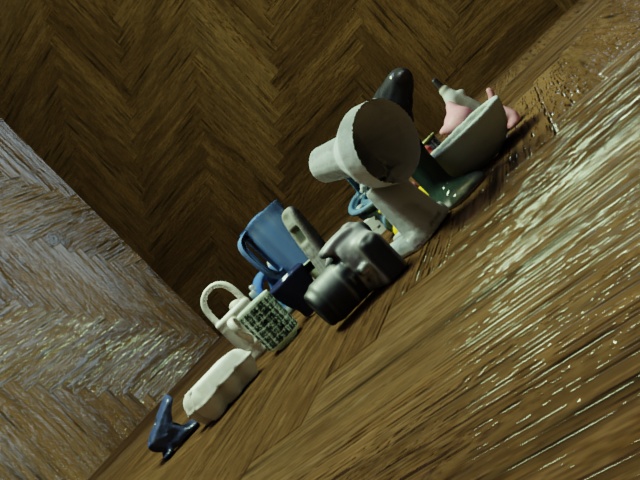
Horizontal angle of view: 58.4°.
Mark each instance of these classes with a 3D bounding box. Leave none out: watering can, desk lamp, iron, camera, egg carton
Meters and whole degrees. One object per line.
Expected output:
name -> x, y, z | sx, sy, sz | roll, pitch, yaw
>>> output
watering can -> -0.193, 0.179, 1.319 | 0.101, 0.194, 0.172 | -45, 3, -20
desk lamp -> 0.085, -0.082, 0.846 | 0.118, 0.213, 0.203 | -46, 3, -29
iron -> -0.128, 0.142, 1.533 | 0.118, 0.141, 0.259 | -43, 2, 22
camera -> 0.034, 0.048, 0.828 | 0.137, 0.101, 0.143 | -45, 2, -11
egg carton -> -0.185, 0.272, 1.069 | 0.150, 0.069, 0.107 | -46, 3, -39

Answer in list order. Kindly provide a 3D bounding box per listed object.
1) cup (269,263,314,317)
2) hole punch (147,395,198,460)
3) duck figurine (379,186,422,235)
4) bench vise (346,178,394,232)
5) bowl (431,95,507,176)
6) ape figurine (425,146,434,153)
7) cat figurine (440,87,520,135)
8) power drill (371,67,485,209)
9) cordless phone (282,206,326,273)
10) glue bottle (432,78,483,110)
cup -> -0.046, 0.113, 1.173 | 0.092, 0.095, 0.117 | -46, 3, -29
hole punch -> -0.309, 0.374, 1.147 | 0.101, 0.091, 0.108 | -45, 3, -23
duck figurine -> 0.151, -0.066, 1.026 | 0.105, 0.086, 0.077 | -45, 3, -14
bench vise -> 0.086, -0.104, 1.177 | 0.121, 0.220, 0.207 | -45, 2, -9
bowl -> 0.258, -0.160, 0.968 | 0.167, 0.075, 0.167 | -44, 2, 3
ape figurine -> 0.223, -0.145, 1.109 | 0.076, 0.092, 0.078 | -43, 3, 19
cat figurine -> 0.290, -0.227, 1.078 | 0.128, 0.118, 0.067 | -44, 3, 13
power drill -> 0.150, -0.143, 0.890 | 0.076, 0.208, 0.229 | -45, 3, -18
cordless phone -> 0.009, 0.004, 1.017 | 0.094, 0.185, 0.147 | -46, 3, -35
glue bottle -> 0.317, -0.303, 1.297 | 0.078, 0.173, 0.037 | -44, 3, -4
